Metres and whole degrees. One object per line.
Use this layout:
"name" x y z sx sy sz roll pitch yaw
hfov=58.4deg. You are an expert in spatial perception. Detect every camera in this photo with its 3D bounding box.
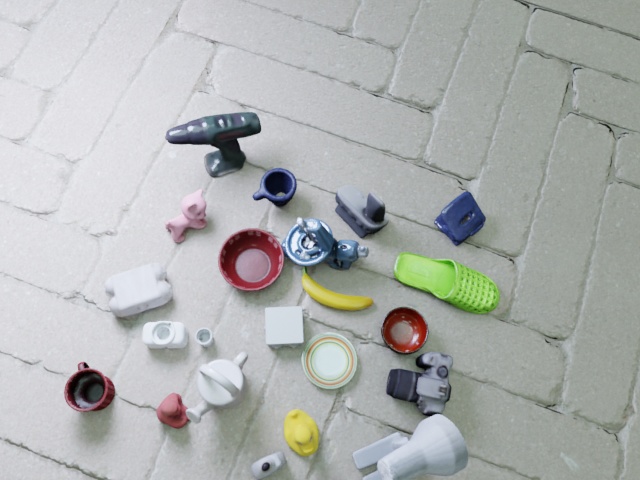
"camera" 0.228 0.322 1.314 0.136 0.101 0.143 12 70 2

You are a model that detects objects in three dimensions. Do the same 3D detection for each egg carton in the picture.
"egg carton" -0.433 0.120 1.369 0.150 0.069 0.107 -19 72 -9

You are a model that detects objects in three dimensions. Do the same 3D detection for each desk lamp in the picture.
"desk lamp" 0.187 0.460 1.202 0.203 0.213 0.118 -22 72 -10

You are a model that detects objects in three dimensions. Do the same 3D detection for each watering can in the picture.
"watering can" -0.217 0.318 1.243 0.101 0.194 0.173 15 70 3

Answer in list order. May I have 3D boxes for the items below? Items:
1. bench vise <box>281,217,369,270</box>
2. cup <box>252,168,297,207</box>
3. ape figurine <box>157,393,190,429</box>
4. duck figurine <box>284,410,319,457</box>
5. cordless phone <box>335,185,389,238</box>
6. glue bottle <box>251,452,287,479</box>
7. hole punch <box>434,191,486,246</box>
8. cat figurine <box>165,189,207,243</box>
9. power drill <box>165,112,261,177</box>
"bench vise" 0.011 -0.006 1.359 0.207 0.220 0.121 -8 70 -6
"cup" -0.116 -0.118 1.459 0.118 0.095 0.091 -28 74 -12
"ape figurine" -0.328 0.378 1.270 0.076 0.092 0.078 1 70 -3
"duck figurine" -0.041 0.427 1.270 0.077 0.086 0.104 -22 73 -10
"cordless phone" 0.108 -0.096 1.415 0.147 0.185 0.094 42 74 12
"glue bottle" -0.110 0.474 1.203 0.078 0.173 0.037 -26 73 -11
"hole punch" 0.365 -0.056 1.464 0.109 0.091 0.101 -38 76 -15
"cat figurine" -0.328 -0.065 1.416 0.128 0.118 0.067 -36 75 -14
"power drill" -0.257 -0.242 1.436 0.230 0.208 0.075 -20 72 -10
